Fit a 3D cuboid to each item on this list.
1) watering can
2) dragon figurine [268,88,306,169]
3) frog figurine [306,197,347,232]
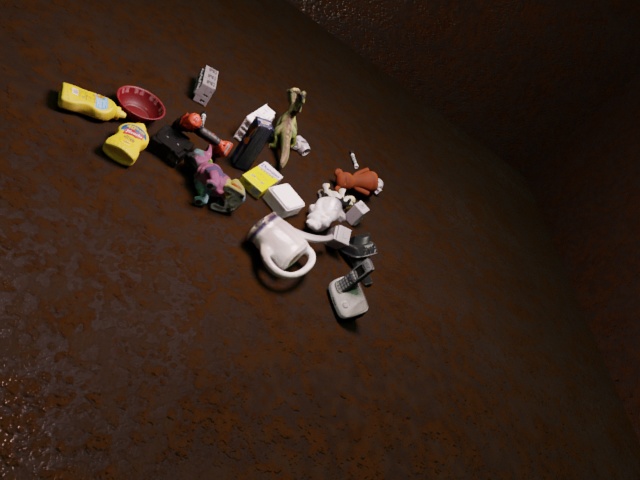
[{"bbox_3d":[-0.096,0.001,1.647,0.225,0.102,0.353,43,34,4],"label":"watering can"},{"bbox_3d":[-0.115,-0.479,2.046,0.122,0.237,0.420,12,38,-16],"label":"dragon figurine"},{"bbox_3d":[0.006,-0.094,1.860,0.160,0.121,0.138,-12,27,-42],"label":"frog figurine"}]
